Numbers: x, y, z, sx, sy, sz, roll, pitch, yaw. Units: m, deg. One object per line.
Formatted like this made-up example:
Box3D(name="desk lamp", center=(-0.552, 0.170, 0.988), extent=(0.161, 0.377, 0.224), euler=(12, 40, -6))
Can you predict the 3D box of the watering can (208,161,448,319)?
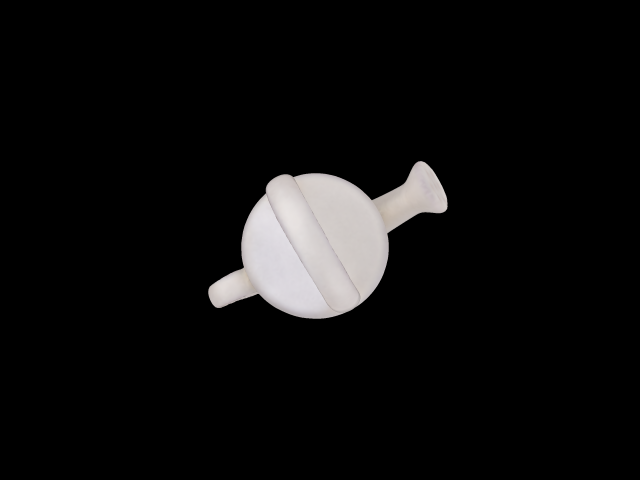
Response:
Box3D(name="watering can", center=(0.003, -0.001, 0.400), extent=(0.101, 0.194, 0.173), euler=(41, 87, 3))
